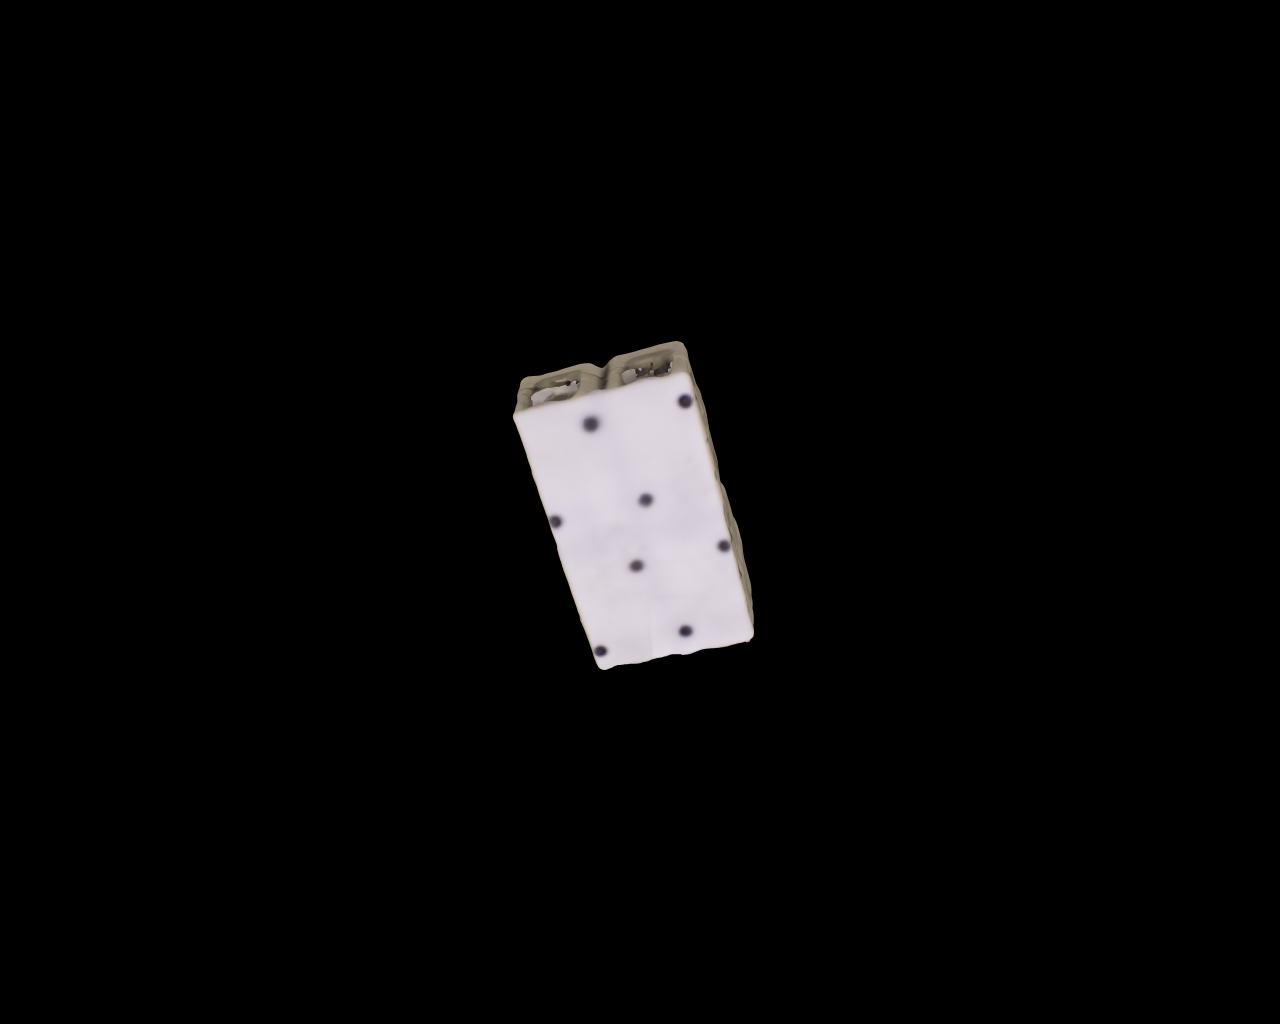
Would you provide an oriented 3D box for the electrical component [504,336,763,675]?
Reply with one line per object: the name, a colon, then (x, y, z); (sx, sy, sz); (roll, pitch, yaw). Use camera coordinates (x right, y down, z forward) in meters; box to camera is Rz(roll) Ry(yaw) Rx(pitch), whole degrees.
electrical component: (0.001, -0.003, 0.650); (0.105, 0.186, 0.060); (-13, 28, 7)
